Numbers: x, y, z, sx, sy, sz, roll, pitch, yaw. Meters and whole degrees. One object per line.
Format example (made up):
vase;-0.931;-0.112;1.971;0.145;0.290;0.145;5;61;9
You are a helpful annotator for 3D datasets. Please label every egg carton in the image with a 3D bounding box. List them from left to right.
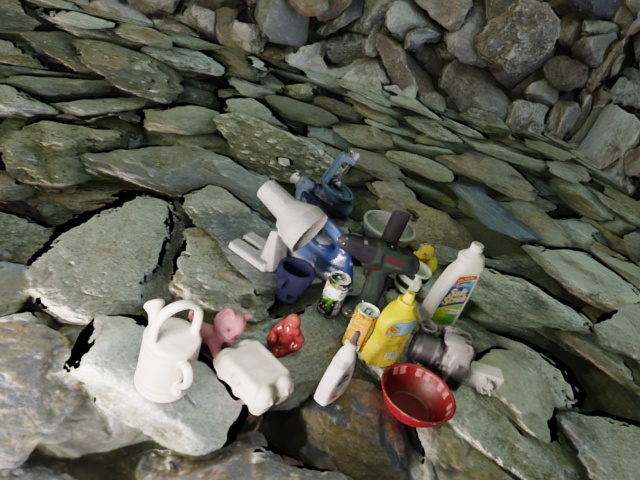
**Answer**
egg carton;-0.126;0.254;1.073;0.150;0.069;0.107;38;34;27

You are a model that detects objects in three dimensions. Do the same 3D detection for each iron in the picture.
iron;0.014;0.005;1.496;0.257;0.141;0.119;37;34;27

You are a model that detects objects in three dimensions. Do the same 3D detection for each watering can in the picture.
watering can;-0.262;0.175;0.991;0.172;0.194;0.101;32;32;19

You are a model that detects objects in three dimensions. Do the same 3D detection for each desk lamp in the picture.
desk lamp;-0.102;-0.027;1.404;0.202;0.213;0.118;32;31;19

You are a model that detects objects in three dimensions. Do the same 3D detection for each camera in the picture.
camera;0.278;0.246;1.309;0.137;0.101;0.143;22;30;2

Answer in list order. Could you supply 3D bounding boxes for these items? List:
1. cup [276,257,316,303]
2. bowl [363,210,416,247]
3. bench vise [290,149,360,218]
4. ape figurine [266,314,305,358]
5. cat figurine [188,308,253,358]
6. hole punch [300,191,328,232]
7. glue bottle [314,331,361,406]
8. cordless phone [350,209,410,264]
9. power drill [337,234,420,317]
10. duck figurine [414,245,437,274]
cup;-0.071;0.105;1.326;0.091;0.095;0.118;31;31;17
bowl;0.198;-0.017;1.716;0.167;0.075;0.167;16;30;-9
bench vise;0.025;-0.176;1.721;0.208;0.220;0.121;5;33;-25
ape figurine;-0.066;0.192;1.189;0.078;0.092;0.076;19;30;-4
cat figurine;-0.200;0.168;1.118;0.128;0.118;0.067;14;30;-11
hole punch;-0.023;-0.080;1.664;0.101;0.091;0.108;17;30;-7
glue bottle;0.043;0.240;1.098;0.037;0.173;0.078;34;32;23
cordless phone;0.162;-0.020;1.586;0.148;0.185;0.094;16;30;-8
power drill;0.117;0.084;1.364;0.230;0.208;0.075;5;33;-26
duck figurine;0.302;0.054;1.653;0.105;0.086;0.077;0;36;-32
